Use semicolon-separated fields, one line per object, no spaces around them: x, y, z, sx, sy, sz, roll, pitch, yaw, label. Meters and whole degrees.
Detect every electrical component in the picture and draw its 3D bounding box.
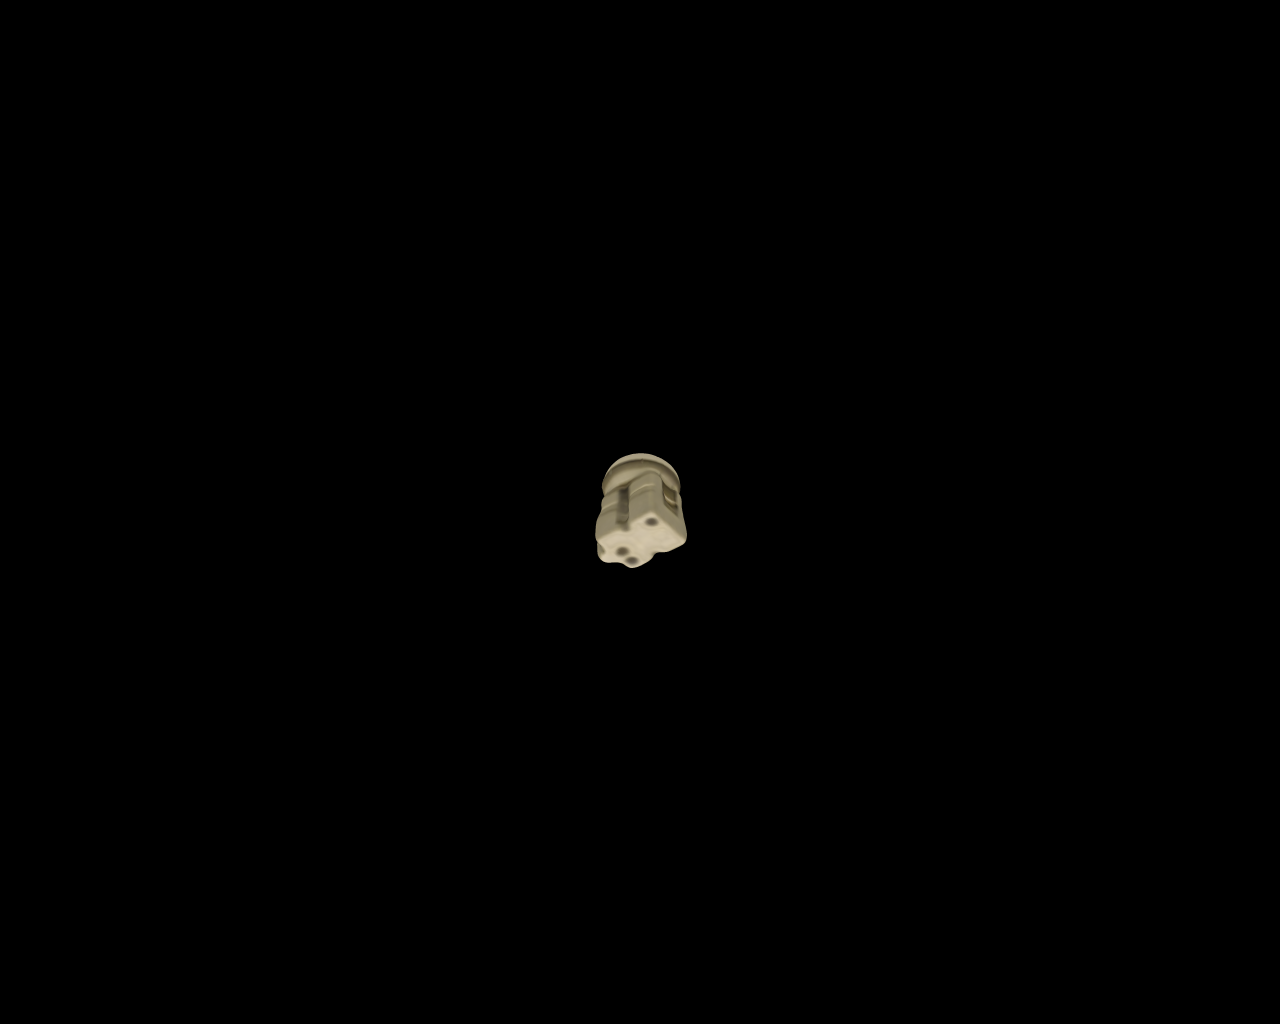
0.001;-0.003;0.650;0.066;0.055;0.048;-26;-49;25;electrical component
